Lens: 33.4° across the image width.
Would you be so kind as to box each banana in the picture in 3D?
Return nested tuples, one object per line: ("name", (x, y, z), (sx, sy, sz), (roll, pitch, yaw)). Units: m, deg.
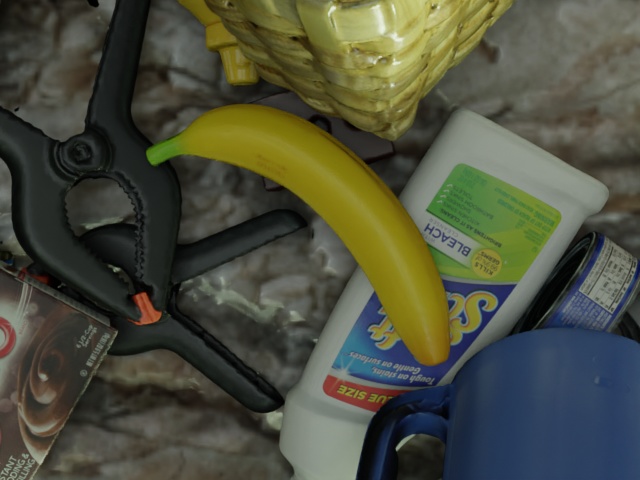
("banana", (0.003, -0.016, 0.570), (0.198, 0.037, 0.070), (37, 110, 8))

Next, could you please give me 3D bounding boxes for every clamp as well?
("clamp", (-0.092, 0.043, 0.634), (0.171, 0.039, 0.120), (-1, 86, 7))
("clamp", (-0.129, -0.055, 0.597), (0.164, 0.036, 0.210), (-31, 94, -16))

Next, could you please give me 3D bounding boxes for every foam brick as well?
("foam brick", (0.001, -0.063, 0.616), (0.078, 0.051, 0.053), (-18, 91, 4))

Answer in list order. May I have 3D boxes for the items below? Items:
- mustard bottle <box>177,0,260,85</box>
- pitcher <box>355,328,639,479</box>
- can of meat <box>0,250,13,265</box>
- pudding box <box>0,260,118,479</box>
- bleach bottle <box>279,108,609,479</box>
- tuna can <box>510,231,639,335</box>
("mustard bottle", (-0.049, -0.185, 0.612), (0.096, 0.058, 0.191), (-3, 92, -1))
("pitcher", (0.100, 0.167, 0.492), (0.149, 0.242, 0.145), (-30, 117, 36))
("can of meat", (-0.238, 0.040, 0.636), (0.102, 0.057, 0.084), (8, 90, 3))
("pudding box", (-0.179, 0.074, 0.591), (0.090, 0.039, 0.113), (31, 87, -15))
("bleach bottle", (0.057, 0.056, 0.612), (0.102, 0.068, 0.251), (29, 96, 2))
("tuna can", (0.141, 0.038, 0.592), (0.034, 0.086, 0.086), (35, 94, 3))
